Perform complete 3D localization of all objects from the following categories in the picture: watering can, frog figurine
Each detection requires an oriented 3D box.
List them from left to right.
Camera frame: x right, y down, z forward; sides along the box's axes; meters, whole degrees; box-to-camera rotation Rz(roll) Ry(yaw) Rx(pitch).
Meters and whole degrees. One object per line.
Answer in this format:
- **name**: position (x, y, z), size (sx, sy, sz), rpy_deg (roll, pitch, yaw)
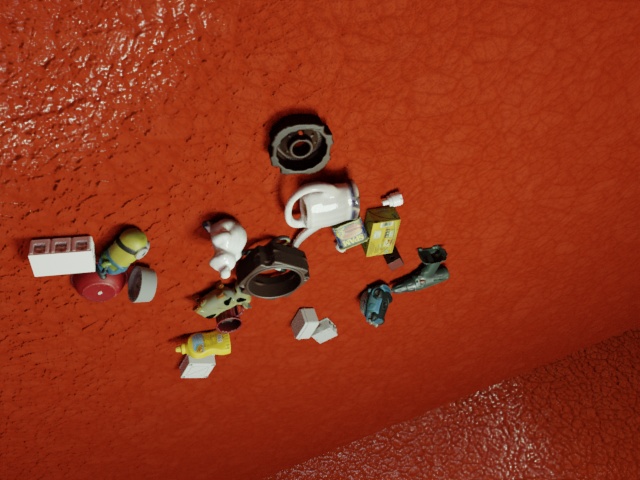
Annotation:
- **frog figurine**: position (-0.264, 0.022, 1.473), size (0.123, 0.163, 0.134), rpy_deg (-17, 140, -6)
- **watering can**: position (0.005, -0.077, 1.530), size (0.225, 0.106, 0.340), rpy_deg (-12, 153, -9)
